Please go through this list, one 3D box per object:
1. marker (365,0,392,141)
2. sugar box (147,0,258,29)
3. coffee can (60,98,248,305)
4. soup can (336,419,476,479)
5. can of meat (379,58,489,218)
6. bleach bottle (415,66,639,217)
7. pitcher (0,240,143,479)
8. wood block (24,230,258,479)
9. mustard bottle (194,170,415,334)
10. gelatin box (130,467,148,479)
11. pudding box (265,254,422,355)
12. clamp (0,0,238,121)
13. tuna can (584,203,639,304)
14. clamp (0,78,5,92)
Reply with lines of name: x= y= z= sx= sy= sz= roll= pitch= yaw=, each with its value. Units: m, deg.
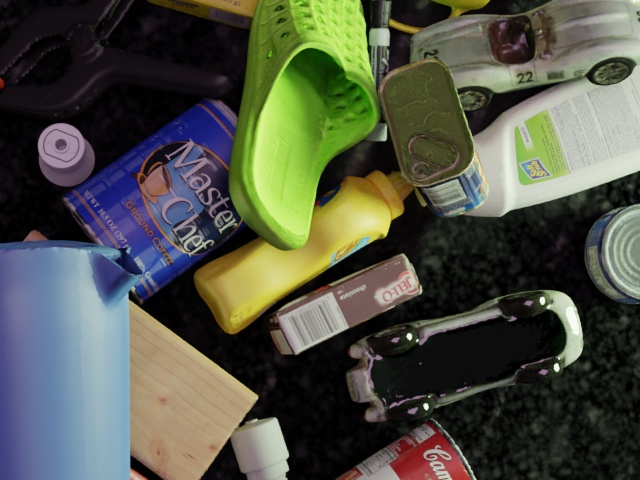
marker: x=0.048 y=-0.143 z=0.890 sx=0.020 sy=0.020 sz=0.121 roll=0 pitch=100 yaw=-9
sugar box: x=-0.076 y=-0.271 z=0.885 sx=0.093 sy=0.048 sz=0.176 roll=15 pitch=83 yaw=-7
coffee can: x=-0.112 y=-0.032 z=0.825 sx=0.140 sy=0.103 sz=0.103 roll=-37 pitch=91 yaw=-11
soup can: x=0.064 y=0.197 z=0.847 sx=0.102 sy=0.068 sz=0.068 roll=-30 pitch=90 yaw=-10
can of meat: x=0.091 y=-0.076 z=0.830 sx=0.057 sy=0.084 sz=0.102 roll=-19 pitch=67 yaw=12
bleach bottle: x=0.197 y=-0.088 z=0.903 sx=0.250 sy=0.068 sz=0.102 roll=-18 pitch=82 yaw=-8
pitcher: x=-0.194 y=0.122 z=0.700 sx=0.144 sy=0.149 sz=0.243 roll=-2 pitch=88 yaw=-24
wood block: x=-0.158 y=0.092 z=0.811 sx=0.206 sy=0.091 sz=0.090 roll=37 pitch=80 yaw=-3
mustard bottle: x=-0.006 y=0.001 z=0.842 sx=0.191 sy=0.096 sz=0.058 roll=-32 pitch=87 yaw=-11
gelatin box: x=-0.159 y=0.178 z=0.801 sx=0.073 sy=0.089 sz=0.030 roll=37 pitch=70 yaw=-4
pudding box: x=0.016 y=0.052 z=0.843 sx=0.113 sy=0.090 sz=0.039 roll=-23 pitch=87 yaw=-10
clamp: x=-0.175 y=-0.160 z=0.832 sx=0.210 sy=0.036 sz=0.164 roll=-15 pitch=74 yaw=12
tuna can: x=0.274 y=0.012 z=0.918 sx=0.086 sy=0.034 sz=0.086 roll=1 pitch=84 yaw=-9
clamp: x=-0.329 y=-0.097 z=0.818 sx=0.171 sy=0.039 sz=0.120 roll=-33 pitch=93 yaw=2
